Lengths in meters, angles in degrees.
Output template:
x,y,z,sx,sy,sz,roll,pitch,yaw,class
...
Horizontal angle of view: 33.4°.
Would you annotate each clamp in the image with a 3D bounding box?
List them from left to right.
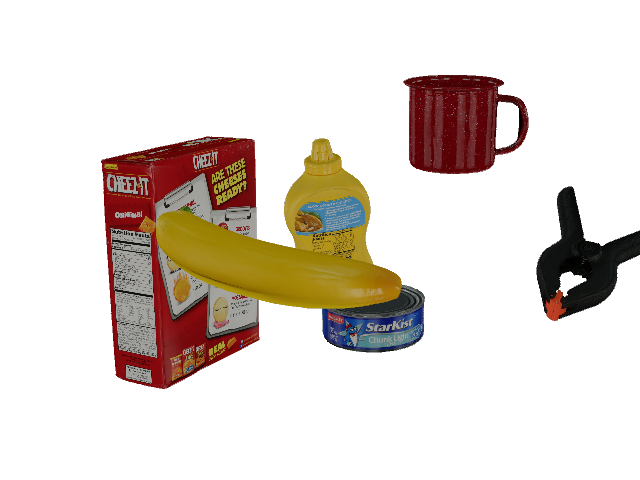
x,y,z,sx,sy,sz,roll,pitch,yaw,class
0.265,0.010,1.095,0.120,0.039,0.171,28,52,32,clamp

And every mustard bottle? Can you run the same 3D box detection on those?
x,y,z,sx,sy,sz,roll,pitch,yaw,class
0.009,-0.021,1.195,0.096,0.192,0.058,-9,24,-7,mustard bottle

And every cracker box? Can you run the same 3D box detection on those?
x,y,z,sx,sy,sz,roll,pitch,yaw,class
-0.132,0.015,1.037,0.072,0.214,0.163,6,15,30,cracker box

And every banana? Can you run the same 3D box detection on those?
x,y,z,sx,sy,sz,roll,pitch,yaw,class
-0.044,0.009,0.696,0.198,0.037,0.069,20,37,34,banana

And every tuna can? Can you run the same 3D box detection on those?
x,y,z,sx,sy,sz,roll,pitch,yaw,class
0.043,0.063,0.882,0.086,0.034,0.086,-1,16,0,tuna can

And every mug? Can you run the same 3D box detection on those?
x,y,z,sx,sy,sz,roll,pitch,yaw,class
0.136,-0.109,1.004,0.117,0.081,0.093,3,16,11,mug
